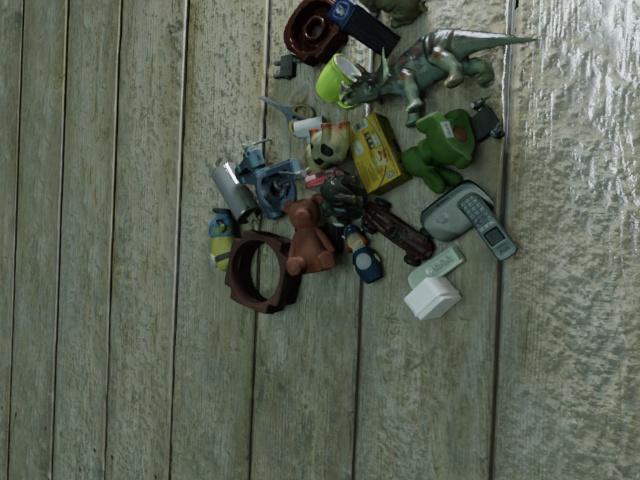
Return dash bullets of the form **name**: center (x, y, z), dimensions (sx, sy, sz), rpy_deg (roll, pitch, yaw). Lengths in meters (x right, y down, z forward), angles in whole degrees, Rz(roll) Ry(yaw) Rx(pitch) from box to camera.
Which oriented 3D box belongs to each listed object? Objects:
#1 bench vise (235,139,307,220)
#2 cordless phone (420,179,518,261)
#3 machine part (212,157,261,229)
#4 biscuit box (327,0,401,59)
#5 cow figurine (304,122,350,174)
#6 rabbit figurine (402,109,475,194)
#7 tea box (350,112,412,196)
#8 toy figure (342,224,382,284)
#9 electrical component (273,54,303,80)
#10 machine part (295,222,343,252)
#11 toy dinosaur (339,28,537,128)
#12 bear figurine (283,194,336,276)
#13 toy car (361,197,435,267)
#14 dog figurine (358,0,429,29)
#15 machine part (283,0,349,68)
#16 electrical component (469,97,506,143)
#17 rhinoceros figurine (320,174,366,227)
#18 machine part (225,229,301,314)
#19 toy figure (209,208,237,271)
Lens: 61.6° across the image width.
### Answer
- **bench vise**: center (-0.118, -0.167, 1.389), dimensions (0.241, 0.129, 0.223), rpy_deg (-11, 91, 52)
- **cordless phone**: center (0.316, -0.020, 1.132), dimensions (0.146, 0.088, 0.184), rpy_deg (-40, 73, 27)
- **machine part**: center (-0.236, -0.131, 1.506), dimensions (0.079, 0.079, 0.243), rpy_deg (-43, 68, 26)
- **biscuit box**: center (0.101, -0.476, 1.206), dimensions (0.059, 0.202, 0.062), rpy_deg (47, 113, 27)
- **cow figurine**: center (0.014, -0.210, 1.303), dimensions (0.195, 0.085, 0.127), rpy_deg (-178, 84, -70)
- **rabbit figurine**: center (0.255, -0.183, 1.168), dimensions (0.170, 0.121, 0.159), rpy_deg (-32, 84, 57)
- **tea box**: center (0.135, -0.200, 1.262), dimensions (0.098, 0.068, 0.169), rpy_deg (-27, 76, 32)
- **toy figure**: center (0.100, 0.029, 1.292), dimensions (0.064, 0.057, 0.154), rpy_deg (-21, 74, -14)
- **electrical component**: center (-0.085, -0.462, 1.441), dimensions (0.094, 0.021, 0.063), rpy_deg (2, 91, 33)
- **machine part**: center (-0.003, -0.004, 1.372), dimensions (0.139, 0.039, 0.084), rpy_deg (1, 95, 33)
- **toy dinosaur**: center (0.241, -0.384, 1.171), dimensions (0.405, 0.131, 0.192), rpy_deg (-26, 76, 25)
- **bear figurine**: center (-0.029, -0.017, 1.299), dimensions (0.120, 0.132, 0.195), rpy_deg (-8, 86, 4)
- **toy car**: center (0.175, -0.022, 1.244), dimensions (0.202, 0.053, 0.089), rpy_deg (39, 113, 27)
- **dog figurine**: center (0.138, -0.560, 1.191), dimensions (0.173, 0.190, 0.121), rpy_deg (15, 98, 32)
- **machine part**: center (-0.008, -0.529, 1.361), dimensions (0.180, 0.056, 0.179), rpy_deg (-6, 79, 32)
- **electrical component**: center (0.346, -0.252, 1.134), dimensions (0.078, 0.045, 0.102), rpy_deg (-31, 72, 28)
- **rhinoceros figurine**: center (0.052, -0.084, 1.251), dimensions (0.112, 0.190, 0.073), rpy_deg (-7, 69, 11)
- **machine part**: center (-0.150, 0.083, 1.441), dimensions (0.202, 0.087, 0.200), rpy_deg (17, 99, 31)
- **toy figure**: center (-0.270, 0.000, 1.527), dimensions (0.089, 0.082, 0.180), rpy_deg (-3, 86, 36)
